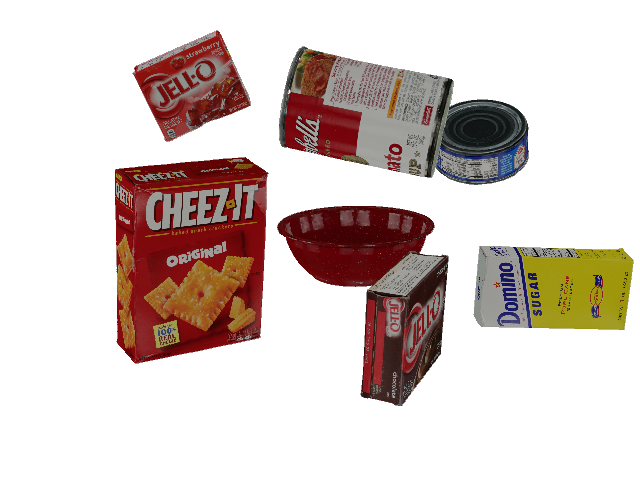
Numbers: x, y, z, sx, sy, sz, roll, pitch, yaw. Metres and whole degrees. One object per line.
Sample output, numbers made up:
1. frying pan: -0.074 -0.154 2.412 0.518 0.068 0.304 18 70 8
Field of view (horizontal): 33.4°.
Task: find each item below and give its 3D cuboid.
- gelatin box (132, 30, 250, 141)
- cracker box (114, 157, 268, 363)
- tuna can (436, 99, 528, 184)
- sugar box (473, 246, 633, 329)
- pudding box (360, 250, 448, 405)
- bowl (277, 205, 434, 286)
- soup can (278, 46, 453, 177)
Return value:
1. gelatin box: -0.120 -0.144 0.996 0.089 0.073 0.030 -23 23 3
2. cracker box: -0.147 0.021 1.223 0.163 0.214 0.072 -8 24 -29
3. tuna can: 0.141 -0.089 0.945 0.086 0.034 0.086 -6 40 5
4. sugar box: 0.275 0.057 1.269 0.176 0.093 0.048 0 19 -4
5. pudding box: 0.068 0.066 0.845 0.039 0.090 0.113 10 19 18
6. bowl: 0.037 0.008 1.098 0.162 0.055 0.162 -1 15 0
7. soup can: 0.031 -0.084 0.701 0.102 0.068 0.068 13 2 8
